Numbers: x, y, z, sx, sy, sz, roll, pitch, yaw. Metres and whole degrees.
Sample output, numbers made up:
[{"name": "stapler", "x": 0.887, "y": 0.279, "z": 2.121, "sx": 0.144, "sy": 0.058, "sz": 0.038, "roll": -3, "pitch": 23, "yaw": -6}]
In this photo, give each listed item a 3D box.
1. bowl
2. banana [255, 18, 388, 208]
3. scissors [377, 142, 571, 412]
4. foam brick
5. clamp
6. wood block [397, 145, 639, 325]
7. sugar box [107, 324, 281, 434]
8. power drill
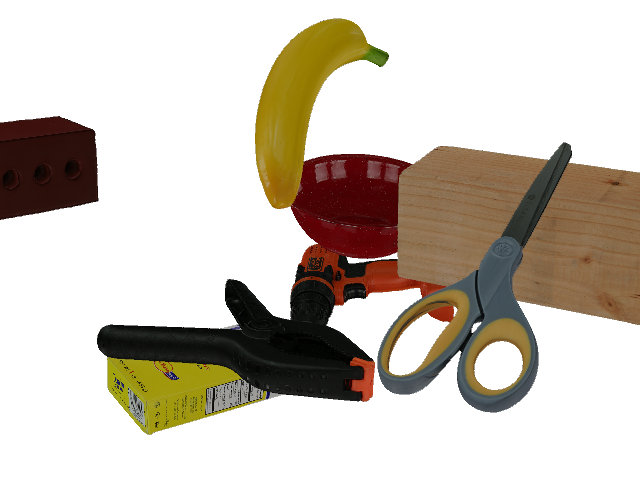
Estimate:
[{"name": "bowl", "x": 0.039, "y": -0.028, "z": 1.034, "sx": 0.162, "sy": 0.055, "sz": 0.162, "roll": 3, "pitch": 28, "yaw": -2}, {"name": "banana", "x": -0.007, "y": -0.106, "z": 0.763, "sx": 0.069, "sy": 0.197, "sz": 0.037, "roll": 39, "pitch": -40, "yaw": -8}, {"name": "scissors", "x": 0.116, "y": 0.022, "z": 0.611, "sx": 0.201, "sy": 0.016, "sz": 0.096, "roll": -42, "pitch": 50, "yaw": -19}, {"name": "foam brick", "x": -0.197, "y": -0.050, "z": 0.717, "sx": 0.078, "sy": 0.053, "sz": 0.051, "roll": -14, "pitch": 26, "yaw": -37}, {"name": "clamp", "x": -0.044, "y": 0.077, "z": 0.835, "sx": 0.210, "sy": 0.036, "sz": 0.164, "roll": 12, "pitch": 21, "yaw": 26}, {"name": "wood block", "x": 0.171, "y": -0.009, "z": 0.827, "sx": 0.206, "sy": 0.090, "sz": 0.090, "roll": 11, "pitch": 25, "yaw": 27}, {"name": "sugar box", "x": -0.114, "y": 0.132, "z": 1.067, "sx": 0.175, "sy": 0.048, "sz": 0.093, "roll": -15, "pitch": 32, "yaw": -31}, {"name": "power drill", "x": 0.059, "y": 0.058, "z": 1.235, "sx": 0.187, "sy": 0.057, "sz": 0.184, "roll": 1, "pitch": 28, "yaw": 5}]
